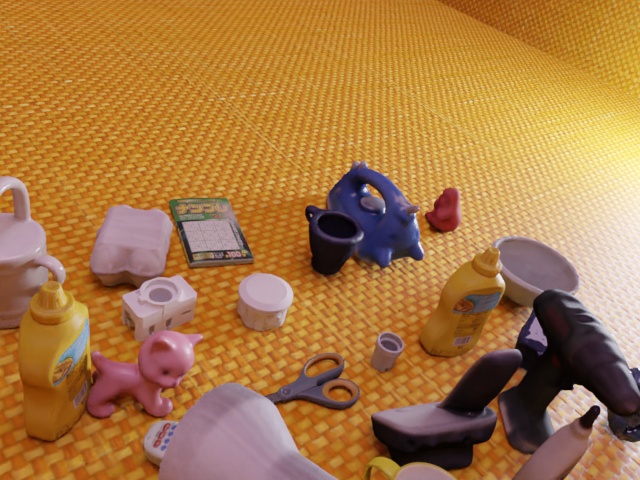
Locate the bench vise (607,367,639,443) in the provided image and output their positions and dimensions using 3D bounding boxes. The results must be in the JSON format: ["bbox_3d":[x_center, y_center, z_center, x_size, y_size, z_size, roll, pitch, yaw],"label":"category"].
[{"bbox_3d":[0.510,0.213,0.773,0.207,0.220,0.121,12,36,-6],"label":"bench vise"}]

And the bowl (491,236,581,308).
[{"bbox_3d":[0.375,0.069,1.036,0.167,0.075,0.167,11,36,-8],"label":"bowl"}]

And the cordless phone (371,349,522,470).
[{"bbox_3d":[0.153,0.192,0.690,0.148,0.185,0.094,-3,40,-25],"label":"cordless phone"}]

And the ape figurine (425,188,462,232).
[{"bbox_3d":[0.255,-0.066,1.155,0.076,0.092,0.078,29,38,18],"label":"ape figurine"}]

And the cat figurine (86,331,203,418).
[{"bbox_3d":[-0.203,0.146,0.669,0.128,0.118,0.067,3,38,-18],"label":"cat figurine"}]

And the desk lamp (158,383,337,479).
[{"bbox_3d":[-0.042,0.255,0.505,0.202,0.213,0.118,33,39,21],"label":"desk lamp"}]

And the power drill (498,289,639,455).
[{"bbox_3d":[0.314,0.183,0.745,0.075,0.208,0.229,11,36,-6],"label":"power drill"}]

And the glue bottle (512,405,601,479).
[{"bbox_3d":[0.284,0.250,0.674,0.078,0.173,0.037,-12,44,-34],"label":"glue bottle"}]

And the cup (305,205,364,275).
[{"bbox_3d":[0.009,0.003,0.963,0.092,0.095,0.117,-22,51,-41],"label":"cup"}]

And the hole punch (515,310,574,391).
[{"bbox_3d":[0.368,0.162,0.896,0.108,0.091,0.101,30,38,18],"label":"hole punch"}]

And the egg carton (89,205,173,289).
[{"bbox_3d":[-0.282,0.007,0.865,0.107,0.069,0.150,7,37,-13],"label":"egg carton"}]

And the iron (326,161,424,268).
[{"bbox_3d":[0.093,-0.068,1.051,0.119,0.141,0.257,-9,43,-31],"label":"iron"}]

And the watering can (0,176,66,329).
[{"bbox_3d":[-0.402,0.008,0.710,0.173,0.194,0.101,7,37,-13],"label":"watering can"}]
